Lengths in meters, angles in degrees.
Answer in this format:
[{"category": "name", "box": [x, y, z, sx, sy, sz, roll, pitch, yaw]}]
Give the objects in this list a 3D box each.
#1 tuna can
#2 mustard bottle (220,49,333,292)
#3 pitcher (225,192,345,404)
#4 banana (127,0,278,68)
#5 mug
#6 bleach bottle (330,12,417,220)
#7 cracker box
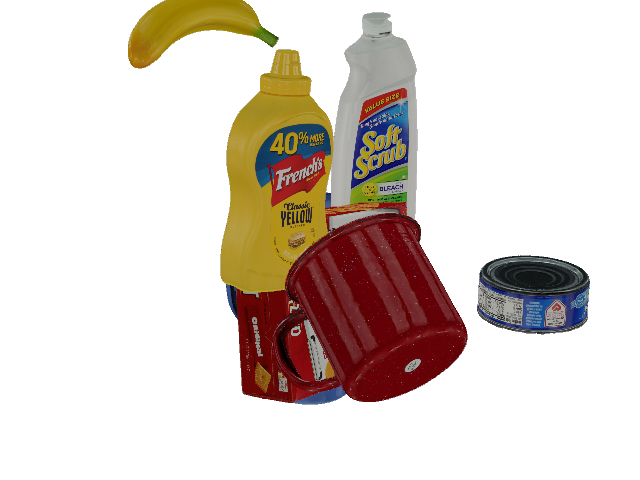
[{"category": "tuna can", "box": [0.166, 0.041, 0.831, 0.086, 0.034, 0.086, 0, 19, 0]}, {"category": "mustard bottle", "box": [-0.032, -0.058, 0.866, 0.096, 0.192, 0.058, -9, 20, -39]}, {"category": "pitcher", "box": [-0.022, 0.069, 1.279, 0.149, 0.243, 0.144, 10, 18, 24]}, {"category": "banana", "box": [-0.120, -0.205, 1.014, 0.070, 0.037, 0.197, 45, 39, 19]}, {"category": "mug", "box": [0.026, 0.049, 0.645, 0.117, 0.081, 0.093, -29, -29, 3]}, {"category": "bleach bottle", "box": [0.055, -0.120, 1.163, 0.102, 0.251, 0.068, -6, 26, -9]}, {"category": "cracker box", "box": [0.007, 0.052, 1.041, 0.072, 0.164, 0.213, 1, 7, 36]}]
